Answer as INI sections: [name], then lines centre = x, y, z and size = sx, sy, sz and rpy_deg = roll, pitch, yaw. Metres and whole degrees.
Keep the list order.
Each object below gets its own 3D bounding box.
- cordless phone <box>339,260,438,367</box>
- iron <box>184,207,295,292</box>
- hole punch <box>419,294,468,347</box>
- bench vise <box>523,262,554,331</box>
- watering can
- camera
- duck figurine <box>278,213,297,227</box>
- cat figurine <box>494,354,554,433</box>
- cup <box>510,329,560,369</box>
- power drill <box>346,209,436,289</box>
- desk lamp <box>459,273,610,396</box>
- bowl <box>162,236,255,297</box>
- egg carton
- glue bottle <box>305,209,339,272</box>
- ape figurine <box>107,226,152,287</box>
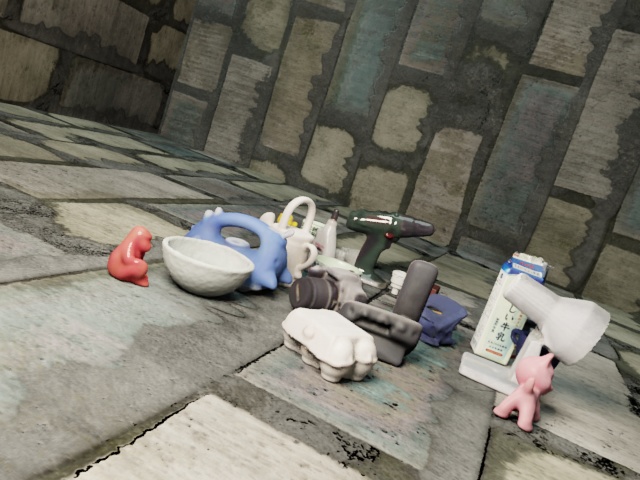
[cordless phone]
centre = 0.119, 0.110, 1.002
size = 0.147, 0.185, 0.094
rpy_deg = 19, 10, -2
[iron]
centre = -0.172, 0.006, 1.145
size = 0.257, 0.141, 0.119
rpy_deg = 22, 10, 16
[hole punch]
centre = 0.242, 0.166, 1.211
size = 0.101, 0.091, 0.108
rpy_deg = 10, 13, -42
[bench vise]
centre = 0.517, 0.149, 1.447
size = 0.121, 0.220, 0.207
rpy_deg = 20, 10, 5
[watering can]
centre = -0.070, -0.006, 1.251
size = 0.172, 0.194, 0.101
rpy_deg = 22, 10, 17
[camera]
centre = 0.005, 0.095, 1.114
size = 0.137, 0.101, 0.142
rpy_deg = 12, 12, -38
[duck figurine]
centre = -0.112, -0.038, 1.669
size = 0.105, 0.086, 0.077
rpy_deg = 12, 12, -35
[cat figurine]
centre = 0.346, 0.237, 0.941
size = 0.067, 0.118, 0.128
rpy_deg = 24, 11, 26
[cup]
centre = 0.415, 0.237, 1.141
size = 0.092, 0.095, 0.117
rpy_deg = 12, 12, -35
[power drill]
centre = 0.168, 0.019, 1.530
size = 0.229, 0.208, 0.076
rpy_deg = 20, 10, 5
[desk lamp]
centre = 0.389, 0.181, 1.047
size = 0.203, 0.213, 0.118
rpy_deg = 21, 10, 13
[bowl]
centre = -0.204, 0.055, 1.013
size = 0.167, 0.075, 0.167
rpy_deg = 19, 10, -3
[egg carton]
centre = 0.012, 0.157, 0.880
size = 0.108, 0.069, 0.149
rpy_deg = 10, 14, -44
[glue bottle]
centre = 0.013, 0.005, 1.413
size = 0.077, 0.173, 0.037
rpy_deg = 26, 12, 35
[ape figurine]
centre = -0.306, 0.022, 0.950
size = 0.076, 0.092, 0.078
rpy_deg = 18, 10, -5
